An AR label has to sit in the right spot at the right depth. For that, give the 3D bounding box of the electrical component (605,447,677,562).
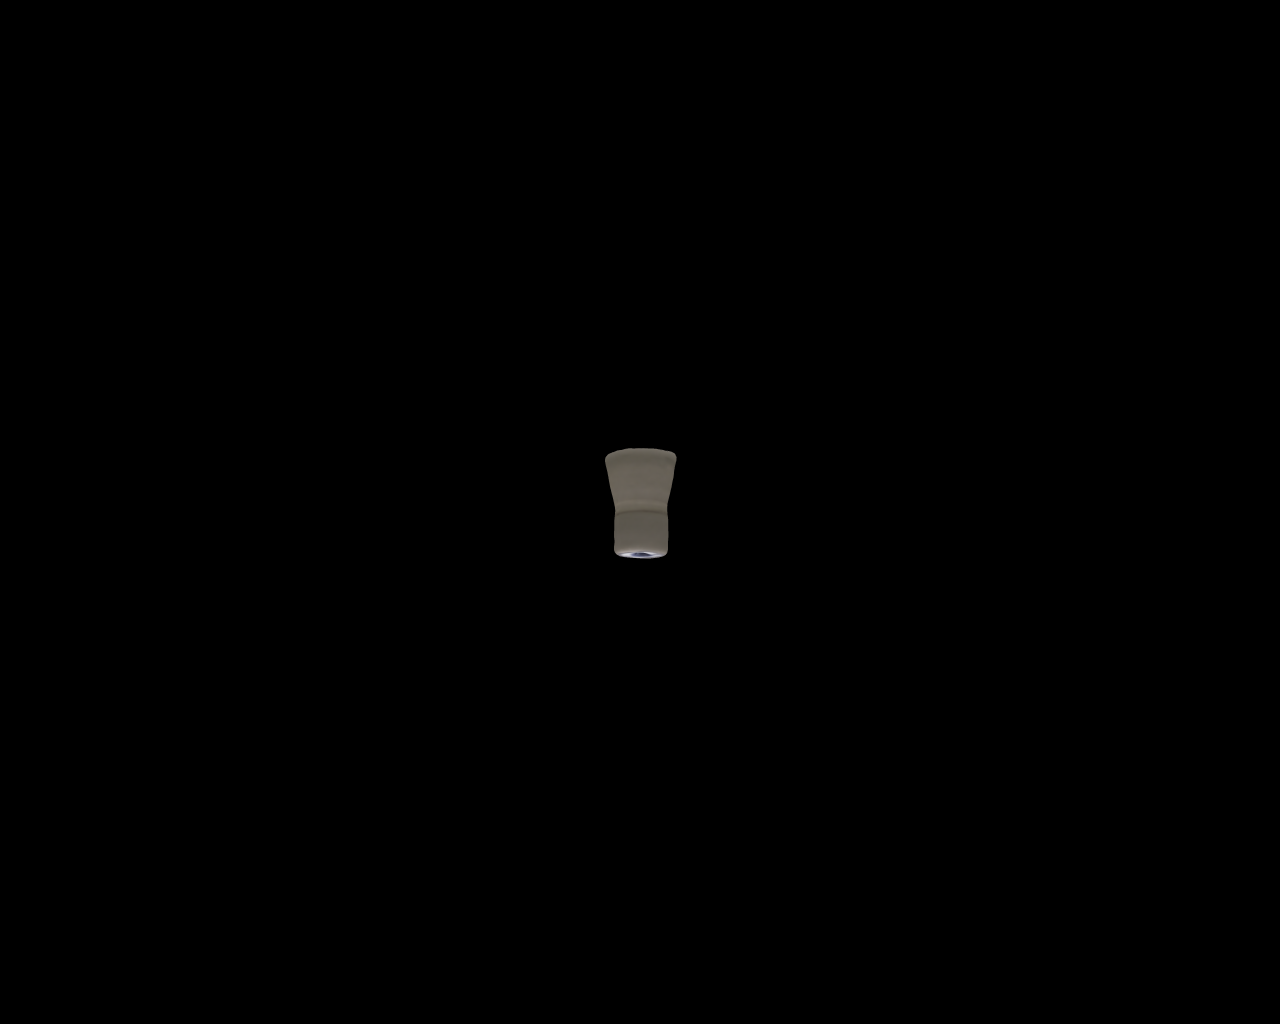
[{"bbox_3d":[0.001,-0.003,0.650,0.044,0.065,0.044,0,-11,0],"label":"electrical component"}]
